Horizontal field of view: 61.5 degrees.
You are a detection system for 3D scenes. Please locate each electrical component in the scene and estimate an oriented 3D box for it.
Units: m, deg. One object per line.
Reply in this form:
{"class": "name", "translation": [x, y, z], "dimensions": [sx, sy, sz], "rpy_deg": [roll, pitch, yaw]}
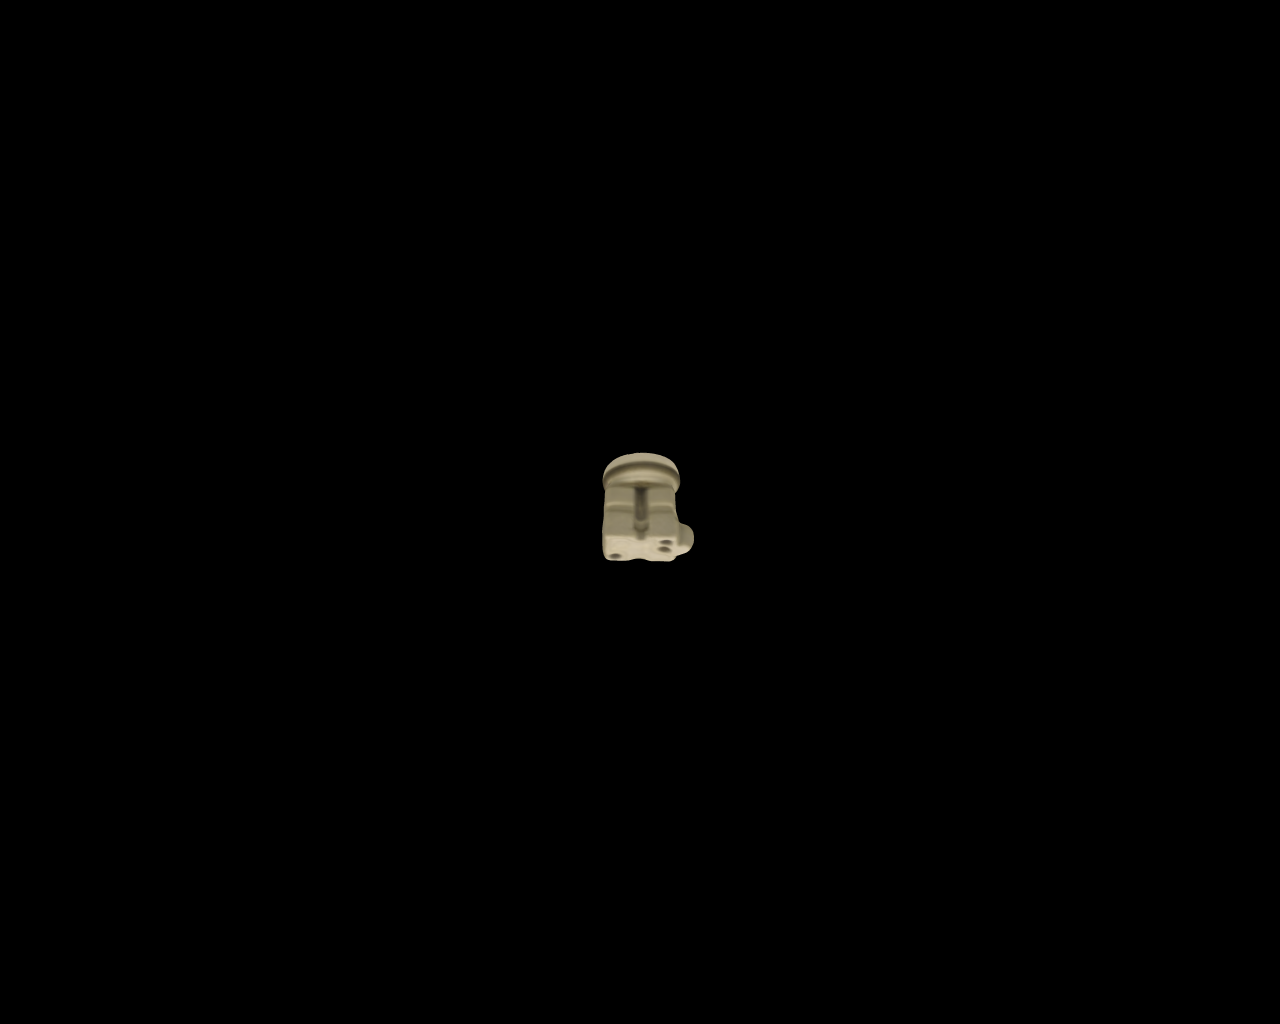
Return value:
{"class": "electrical component", "translation": [0.001, -0.003, 0.650], "dimensions": [0.066, 0.055, 0.048], "rpy_deg": [1, -28, -2]}
